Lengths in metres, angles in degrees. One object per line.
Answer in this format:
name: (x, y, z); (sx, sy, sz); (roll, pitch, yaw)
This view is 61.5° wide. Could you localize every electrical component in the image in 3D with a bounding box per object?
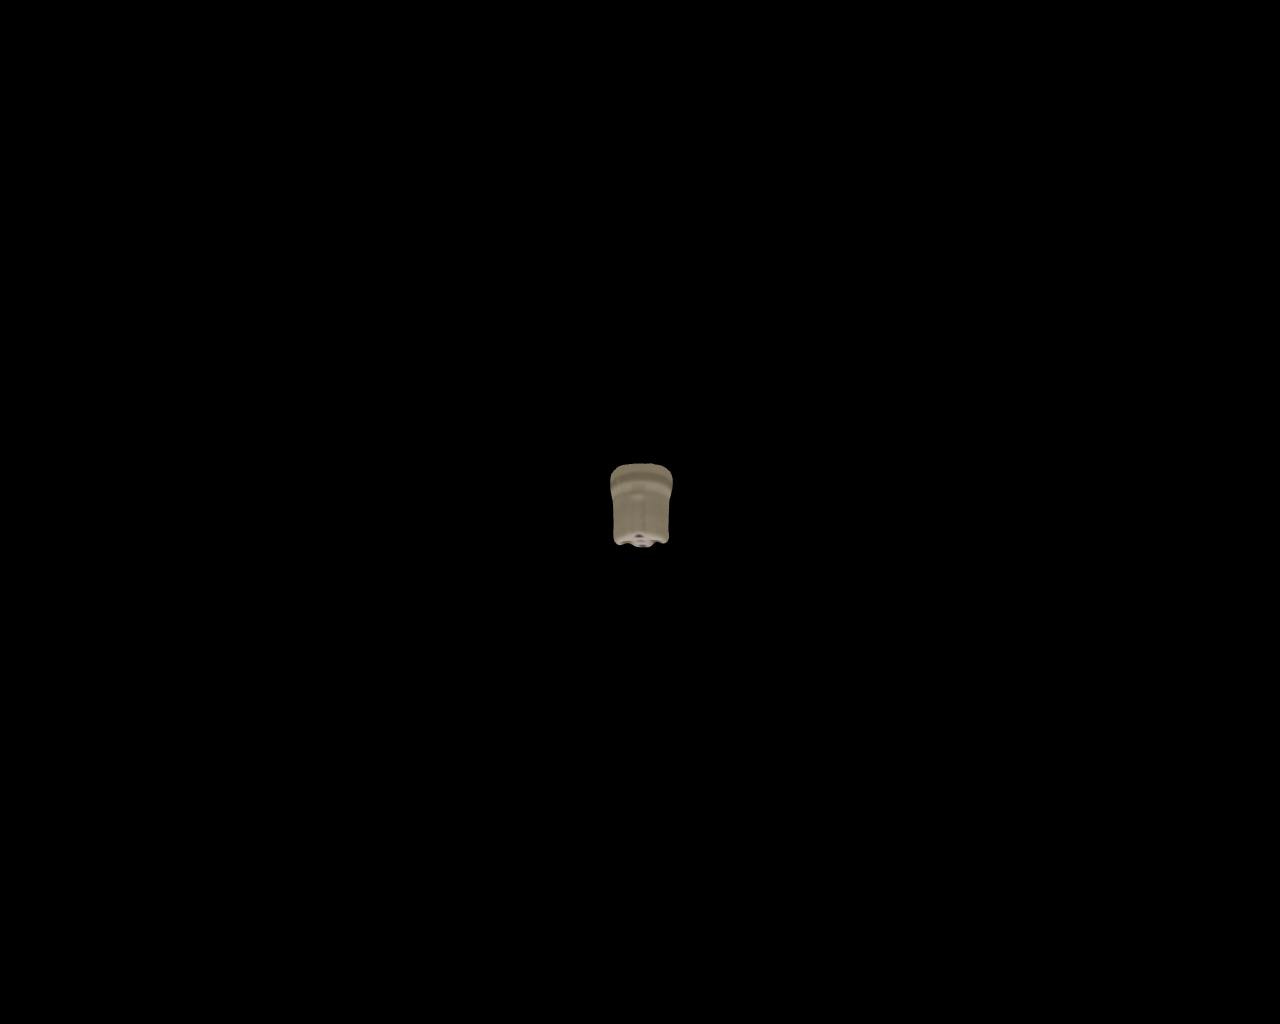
electrical component: (0.001, -0.003, 0.650); (0.040, 0.046, 0.040); (0, -23, 0)
